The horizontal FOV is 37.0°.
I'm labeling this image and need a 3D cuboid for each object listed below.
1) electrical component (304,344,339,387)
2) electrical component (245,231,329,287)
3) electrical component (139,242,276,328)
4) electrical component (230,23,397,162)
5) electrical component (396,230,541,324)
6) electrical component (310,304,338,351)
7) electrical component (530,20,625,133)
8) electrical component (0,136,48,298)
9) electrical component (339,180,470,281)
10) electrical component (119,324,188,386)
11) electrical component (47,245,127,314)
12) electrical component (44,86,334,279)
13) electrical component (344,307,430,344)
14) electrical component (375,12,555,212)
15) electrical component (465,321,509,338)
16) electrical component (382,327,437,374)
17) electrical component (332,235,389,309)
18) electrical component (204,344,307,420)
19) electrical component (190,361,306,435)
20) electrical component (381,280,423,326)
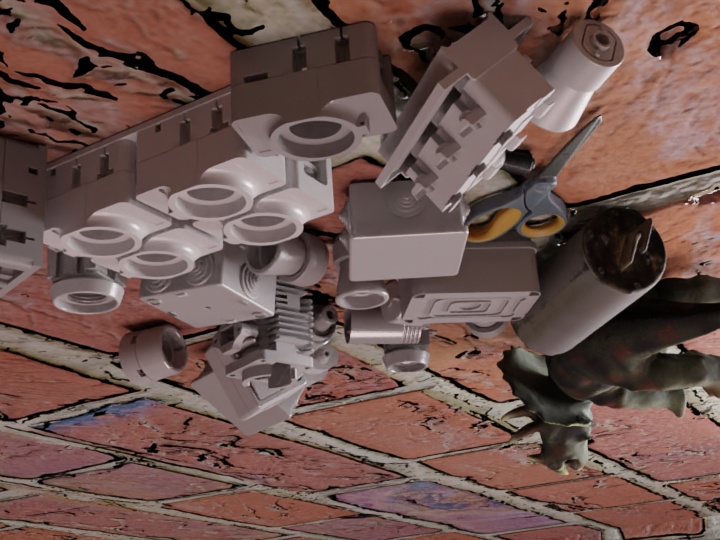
[{"bbox_3d":[-0.057,0.101,1.157,0.043,0.043,0.081,11,154,-33],"label":"electrical component"},{"bbox_3d":[-0.059,-0.012,0.871,0.045,0.045,0.055,-22,152,38],"label":"electrical component"},{"bbox_3d":[-0.127,0.011,0.906,0.100,0.048,0.100,-10,156,26],"label":"electrical component"},{"bbox_3d":[-0.027,-0.102,0.638,0.089,0.055,0.050,-10,158,14],"label":"electrical component"},{"bbox_3d":[0.092,0.006,0.927,0.113,0.057,0.078,-1,158,-8],"label":"electrical component"},{"bbox_3d":[-0.044,0.053,1.040,0.043,0.043,0.062,10,153,-31],"label":"electrical component"},{"bbox_3d":[0.128,-0.118,0.645,0.044,0.044,0.065,5,152,-21],"label":"electrical component"},{"bbox_3d":[-0.279,-0.024,0.741,0.062,0.089,0.150,14,152,-38],"label":"electrical component"},{"bbox_3d":[0.034,-0.031,0.834,0.100,0.048,0.099,-3,158,-2],"label":"electrical component"},{"bbox_3d":[-0.205,0.083,1.073,0.047,0.055,0.055,-17,155,21],"label":"electrical component"},{"bbox_3d":[-0.217,0.000,0.857,0.058,0.057,0.078,-11,157,17],"label":"electrical component"},{"bbox_3d":[-0.123,-0.051,0.742,0.186,0.060,0.105,-17,155,29],"label":"electrical component"},{"bbox_3d":[0.028,0.050,1.044,0.081,0.043,0.043,0,158,-10],"label":"electrical component"},{"bbox_3d":[0.064,-0.090,0.657,0.079,0.063,0.121,-39,173,-27],"label":"electrical component"},{"bbox_3d":[0.119,0.038,1.028,0.045,0.045,0.055,-8,158,10],"label":"electrical component"},{"bbox_3d":[0.045,0.072,1.086,0.066,0.055,0.048,0,158,-11],"label":"electrical component"},{"bbox_3d":[0.000,0.000,0.897,0.045,0.055,0.045,-4,158,-1],"label":"electrical component"},{"bbox_3d":[-0.105,0.089,1.061,0.062,0.096,0.061,-25,172,-33],"label":"electrical component"},{"bbox_3d":[-0.117,0.122,1.143,0.100,0.048,0.100,45,139,-15],"label":"electrical component"},{"bbox_3d":[0.056,0.033,1.011,0.078,0.040,0.040,9,155,-30],"label":"electrical component"}]
